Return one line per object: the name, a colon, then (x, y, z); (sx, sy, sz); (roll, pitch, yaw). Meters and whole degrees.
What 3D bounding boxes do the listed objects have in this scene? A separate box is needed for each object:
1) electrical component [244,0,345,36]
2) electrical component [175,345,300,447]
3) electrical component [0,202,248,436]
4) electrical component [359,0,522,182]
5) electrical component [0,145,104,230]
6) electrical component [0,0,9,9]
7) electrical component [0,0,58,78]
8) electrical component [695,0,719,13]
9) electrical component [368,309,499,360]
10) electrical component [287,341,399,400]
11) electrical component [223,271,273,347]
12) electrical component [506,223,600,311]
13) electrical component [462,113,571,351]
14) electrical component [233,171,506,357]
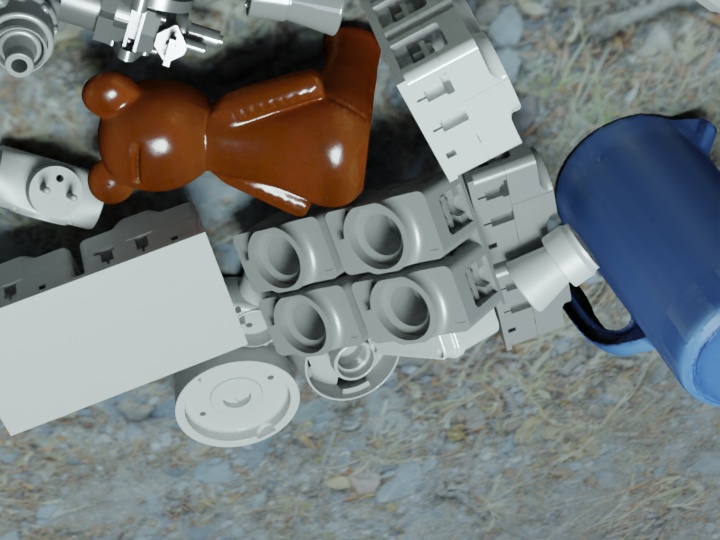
electrical component: (-0.046, -0.186, 0.731); (0.065, 0.044, 0.044); (5, 129, -14)
electrical component: (-0.111, 0.098, 0.947); (0.108, 0.060, 0.108); (-8, 132, -9)
electrical component: (-0.192, 0.033, 0.797); (0.186, 0.060, 0.105); (-21, 125, -7)
electrical component: (0.052, -0.146, 0.719); (0.062, 0.150, 0.089); (-27, 133, 9)
electrical component: (-0.222, -0.057, 0.770); (0.077, 0.079, 0.044); (15, 91, -27)
electrical component: (-0.231, -0.199, 0.649); (0.047, 0.083, 0.075); (30, 78, -35)
electrical component: (-0.221, -0.148, 0.698); (0.048, 0.062, 0.048); (-8, 132, -9)
electrical component: (0.240, -0.221, 0.758); (0.080, 0.080, 0.051); (23, 116, -31)
electrical component: (0.049, 0.028, 0.881); (0.057, 0.113, 0.078); (-26, 103, -31)
electrical component: (-0.016, 0.066, 0.962); (0.099, 0.064, 0.099); (-11, 121, -18)
electrical component: (-0.085, 0.022, 0.899); (0.077, 0.044, 0.079); (9, 127, -23)
electrical component: (0.143, -0.002, 0.799); (0.055, 0.045, 0.045); (-37, 130, 15)
electrical component: (0.115, -0.041, 0.860); (0.060, 0.105, 0.186); (-19, 133, 0)
electrical component: (0.000, 0.000, 0.803); (0.186, 0.060, 0.105); (-11, 105, 39)
